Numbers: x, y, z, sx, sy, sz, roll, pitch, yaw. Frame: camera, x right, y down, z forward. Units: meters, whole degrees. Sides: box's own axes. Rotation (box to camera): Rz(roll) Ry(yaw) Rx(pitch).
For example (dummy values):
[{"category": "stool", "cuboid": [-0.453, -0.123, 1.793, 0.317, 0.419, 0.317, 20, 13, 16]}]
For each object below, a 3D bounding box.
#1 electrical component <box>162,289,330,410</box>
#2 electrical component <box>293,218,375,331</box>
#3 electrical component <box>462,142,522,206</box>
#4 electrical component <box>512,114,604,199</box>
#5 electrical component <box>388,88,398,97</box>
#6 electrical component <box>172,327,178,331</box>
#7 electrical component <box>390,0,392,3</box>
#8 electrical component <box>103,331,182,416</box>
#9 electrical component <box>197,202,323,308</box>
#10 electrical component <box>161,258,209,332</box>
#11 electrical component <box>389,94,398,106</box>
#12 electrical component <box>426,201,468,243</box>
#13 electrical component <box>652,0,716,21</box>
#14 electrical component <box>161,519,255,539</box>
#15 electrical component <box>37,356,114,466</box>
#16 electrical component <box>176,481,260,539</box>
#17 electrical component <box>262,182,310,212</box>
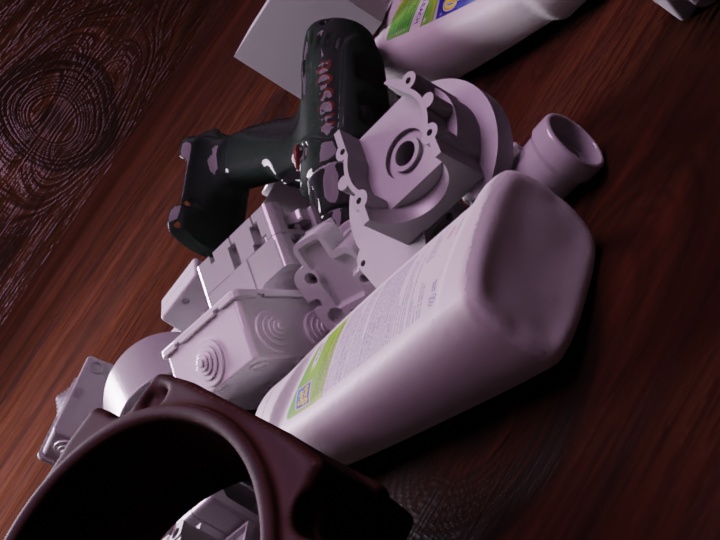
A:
[{"category": "electrical component", "cuboid": [-0.066, 0.055, 0.703, 0.100, 0.100, 0.048, -39, 62, 37]}, {"category": "electrical component", "cuboid": [0.000, 0.000, 0.677, 0.058, 0.078, 0.057, -28, 12, 37]}, {"category": "electrical component", "cuboid": [0.065, -0.069, 0.647, 0.048, 0.062, 0.048, -46, 21, 23]}, {"category": "electrical component", "cuboid": [0.101, -0.054, 0.577, 0.046, 0.040, 0.040, -49, 19, 34]}, {"category": "electrical component", "cuboid": [0.002, -0.183, 0.963, 0.083, 0.076, 0.047, -50, 20, 14]}, {"category": "electrical component", "cuboid": [-0.143, 0.094, 0.880, 0.073, 0.052, 0.138, -46, 21, 24]}, {"category": "electrical component", "cuboid": [0.054, -0.293, 0.987, 0.060, 0.108, 0.108, 1, 57, 60]}, {"category": "electrical component", "cuboid": [-0.133, 0.102, 0.777, 0.099, 0.099, 0.064, -53, 26, 4]}, {"category": "electrical component", "cuboid": [-0.062, 0.003, 0.732, 0.089, 0.050, 0.055, -39, 61, 37]}, {"category": "electrical component", "cuboid": [-0.107, 0.042, 0.835, 0.047, 0.083, 0.075, -51, 20, 10]}, {"category": "electrical component", "cuboid": [-0.003, -0.132, 0.921, 0.066, 0.055, 0.048, -52, 19, 9]}, {"category": "electrical component", "cuboid": [0.045, -0.025, 0.652, 0.043, 0.043, 0.062, -54, 18, 2]}, {"category": "electrical component", "cuboid": [0.171, -0.160, 0.550, 0.047, 0.083, 0.075, -50, 58, 13]}, {"category": "electrical component", "cuboid": [-0.089, 0.177, 0.602, 0.042, 0.064, 0.081, -44, 22, 31]}, {"category": "electrical component", "cuboid": [-0.212, 0.131, 0.914, 0.048, 0.100, 0.099, -54, 15, 43]}, {"category": "electrical component", "cuboid": [-0.091, 0.144, 0.683, 0.076, 0.047, 0.083, -44, 22, 28]}, {"category": "electrical component", "cuboid": [-0.050, -0.069, 0.950, 0.099, 0.064, 0.099, -58, 6, 10]}]
